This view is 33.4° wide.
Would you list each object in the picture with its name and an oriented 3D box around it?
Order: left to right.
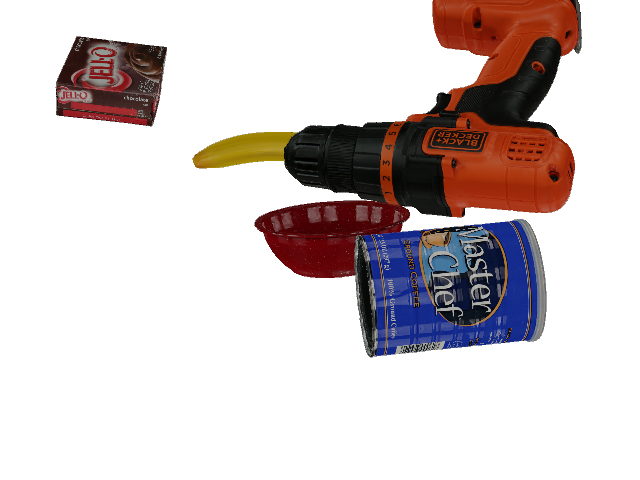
[{"bbox_3d":[-0.195,-0.151,1.006,0.090,0.039,0.113,7,31,-6],"label":"pudding box"},{"bbox_3d":[-0.058,-0.108,1.319,0.198,0.037,0.069,7,38,17],"label":"banana"},{"bbox_3d":[0.014,0.001,1.106,0.162,0.055,0.162,-4,13,1],"label":"bowl"},{"bbox_3d":[0.104,0.039,0.885,0.140,0.103,0.103,-6,0,-4],"label":"coffee can"},{"bbox_3d":[0.085,-0.096,0.697,0.185,0.187,0.057,8,-37,22],"label":"power drill"}]
